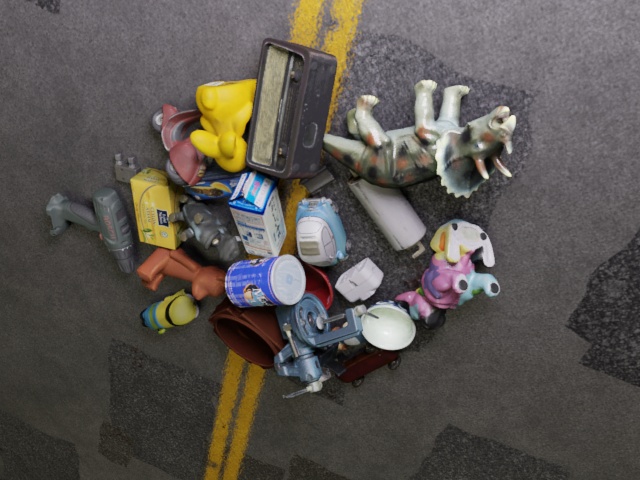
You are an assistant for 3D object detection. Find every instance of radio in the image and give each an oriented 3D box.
[{"bbox_3d":[-0.053,-0.223,0.941,0.131,0.073,0.229,28,116,40],"label":"radio"}]

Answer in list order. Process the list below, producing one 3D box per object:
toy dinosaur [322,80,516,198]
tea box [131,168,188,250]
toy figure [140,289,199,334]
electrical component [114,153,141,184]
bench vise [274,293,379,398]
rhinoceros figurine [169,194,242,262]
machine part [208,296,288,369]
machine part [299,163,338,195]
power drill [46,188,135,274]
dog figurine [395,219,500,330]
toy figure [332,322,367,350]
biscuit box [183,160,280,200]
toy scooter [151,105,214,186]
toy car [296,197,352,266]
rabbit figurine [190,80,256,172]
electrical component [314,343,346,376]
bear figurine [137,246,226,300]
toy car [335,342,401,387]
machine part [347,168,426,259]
[{"bbox_3d":[0.139,-0.152,0.911,0.405,0.131,0.192,-8,86,34],"label":"toy dinosaur"},{"bbox_3d":[-0.365,-0.071,1.230,0.098,0.068,0.169,12,124,14],"label":"tea box"},{"bbox_3d":[-0.396,0.195,1.403,0.180,0.089,0.082,-16,120,26],"label":"toy figure"},{"bbox_3d":[-0.443,-0.153,1.234,0.063,0.021,0.093,14,126,13],"label":"electrical component"},{"bbox_3d":[0.000,0.202,1.133,0.241,0.128,0.223,-24,66,29],"label":"bench vise"},{"bbox_3d":[-0.245,-0.024,1.163,0.190,0.112,0.073,44,106,31],"label":"rhinoceros figurine"},{"bbox_3d":[-0.158,0.217,1.294,0.201,0.087,0.201,44,143,-10],"label":"machine part"},{"bbox_3d":[-0.031,-0.154,1.064,0.084,0.039,0.138,-23,113,37],"label":"machine part"},{"bbox_3d":[-0.564,-0.026,1.330,0.207,0.086,0.231,15,124,16],"label":"power drill"},{"bbox_3d":[0.237,0.075,1.069,0.108,0.191,0.219,3,161,-25],"label":"dog figurine"},{"bbox_3d":[0.058,0.225,1.268,0.154,0.058,0.064,-28,86,35],"label":"toy figure"},{"bbox_3d":[-0.182,-0.130,1.112,0.203,0.063,0.059,-4,148,24],"label":"biscuit box"},{"bbox_3d":[-0.260,-0.206,1.079,0.135,0.075,0.184,-26,78,18],"label":"toy scooter"},{"bbox_3d":[-0.002,-0.003,1.112,0.109,0.103,0.161,0,123,20],"label":"toy car"},{"bbox_3d":[-0.167,-0.205,1.006,0.122,0.162,0.173,2,117,8],"label":"rabbit figurine"},{"bbox_3d":[0.008,0.259,1.234,0.119,0.075,0.047,33,128,30],"label":"electrical component"},{"bbox_3d":[-0.317,0.095,1.289,0.196,0.132,0.120,35,157,1],"label":"bear figurine"},{"bbox_3d":[0.109,0.293,1.293,0.089,0.053,0.202,39,131,-12],"label":"toy car"},{"bbox_3d":[0.130,-0.066,1.035,0.079,0.079,0.243,-28,108,33],"label":"machine part"}]
